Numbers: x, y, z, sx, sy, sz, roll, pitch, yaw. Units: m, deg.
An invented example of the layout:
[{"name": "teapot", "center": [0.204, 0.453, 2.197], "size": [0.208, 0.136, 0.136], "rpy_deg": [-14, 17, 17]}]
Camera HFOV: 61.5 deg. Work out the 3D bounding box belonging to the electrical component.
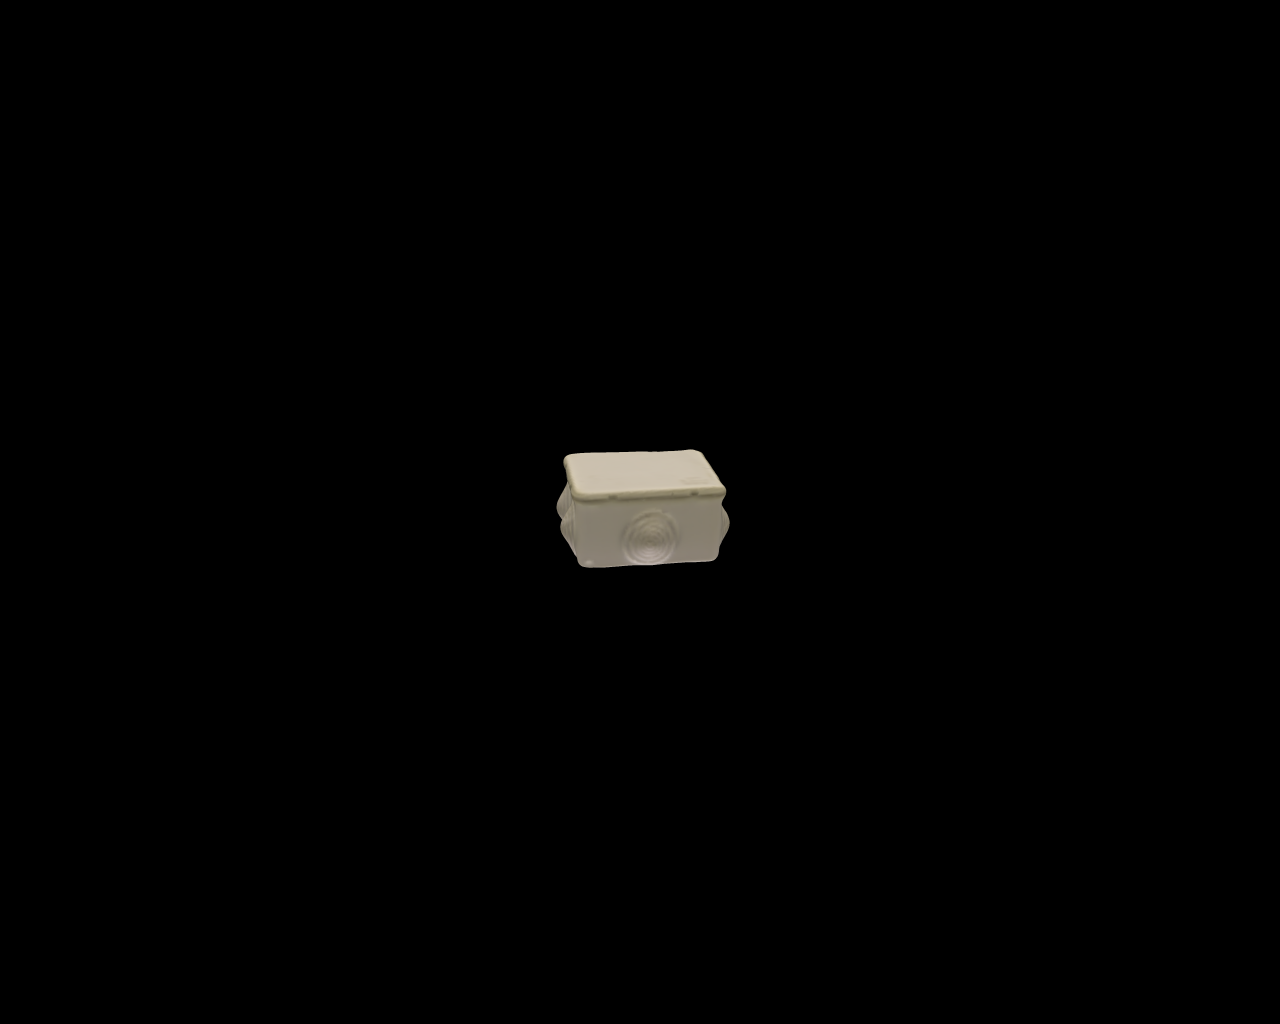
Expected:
[{"name": "electrical component", "center": [0.001, -0.003, 0.650], "size": [0.100, 0.048, 0.100], "rpy_deg": [-2, 18, -7]}]
